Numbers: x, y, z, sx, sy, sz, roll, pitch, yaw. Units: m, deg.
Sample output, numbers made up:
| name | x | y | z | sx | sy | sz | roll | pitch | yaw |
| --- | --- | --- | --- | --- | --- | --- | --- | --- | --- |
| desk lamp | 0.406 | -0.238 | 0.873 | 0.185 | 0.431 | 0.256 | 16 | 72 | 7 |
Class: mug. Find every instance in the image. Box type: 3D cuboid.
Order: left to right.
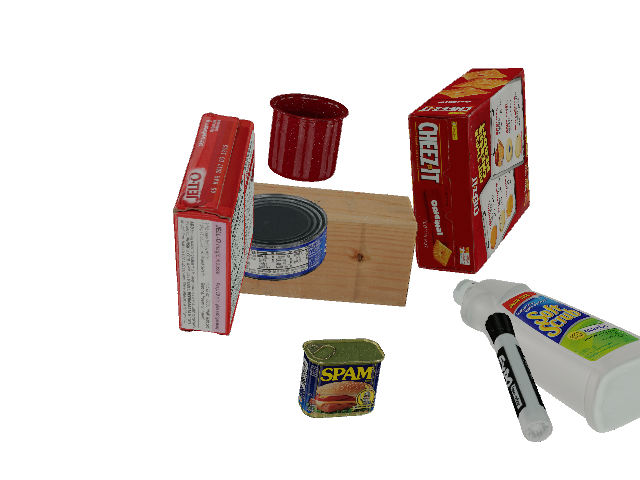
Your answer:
| name | x | y | z | sx | sy | sz | roll | pitch | yaw |
| --- | --- | --- | --- | --- | --- | --- | --- | --- | --- |
| mug | -0.013 | -0.124 | 1.269 | 0.093 | 0.081 | 0.117 | 17 | 26 | 19 |

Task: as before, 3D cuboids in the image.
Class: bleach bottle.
| name | x | y | z | sx | sy | sz | roll | pitch | yaw |
| --- | --- | --- | --- | --- | --- | --- | --- | --- | --- |
| bleach bottle | 0.214 | 0.095 | 1.046 | 0.102 | 0.068 | 0.251 | -17 | 27 | -29 |

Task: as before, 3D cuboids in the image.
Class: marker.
| name | x | y | z | sx | sy | sz | roll | pitch | yaw |
| --- | --- | --- | --- | --- | --- | --- | --- | --- | --- |
| marker | 0.131 | 0.087 | 0.717 | 0.020 | 0.020 | 0.121 | 0 | 32 | -5 |

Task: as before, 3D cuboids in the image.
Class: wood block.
| name | x | y | z | sx | sy | sz | roll | pitch | yaw |
| --- | --- | --- | --- | --- | --- | --- | --- | --- | --- |
| wood block | -0.016 | 0.002 | 1.061 | 0.206 | 0.091 | 0.090 | 5 | 21 | -4 |

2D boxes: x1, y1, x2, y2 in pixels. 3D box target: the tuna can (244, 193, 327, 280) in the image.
| name | x | y | z | sx | sy | sz | roll | pitch | yaw |
| --- | --- | --- | --- | --- | --- | --- | --- | --- | --- |
| tuna can | -0.037 | -0.003 | 0.845 | 0.086 | 0.034 | 0.086 | 1 | 30 | -1 |

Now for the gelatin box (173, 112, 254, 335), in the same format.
| name | x | y | z | sx | sy | sz | roll | pitch | yaw |
| --- | --- | --- | --- | --- | --- | --- | --- | --- | --- |
| gelatin box | -0.054 | -0.008 | 0.543 | 0.030 | 0.073 | 0.089 | 7 | -44 | 2 |

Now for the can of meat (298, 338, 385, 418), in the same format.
| name | x | y | z | sx | sy | sz | roll | pitch | yaw |
| --- | --- | --- | --- | --- | --- | --- | --- | --- | --- |
| can of meat | 0.025 | 0.176 | 1.357 | 0.102 | 0.084 | 0.057 | 0 | 24 | -17 |

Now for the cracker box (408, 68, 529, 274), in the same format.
| name | x | y | z | sx | sy | sz | roll | pitch | yaw |
| --- | --- | --- | --- | --- | --- | --- | --- | --- | --- |
| cracker box | 0.160 | -0.081 | 1.125 | 0.072 | 0.164 | 0.213 | 4 | 22 | 25 |
